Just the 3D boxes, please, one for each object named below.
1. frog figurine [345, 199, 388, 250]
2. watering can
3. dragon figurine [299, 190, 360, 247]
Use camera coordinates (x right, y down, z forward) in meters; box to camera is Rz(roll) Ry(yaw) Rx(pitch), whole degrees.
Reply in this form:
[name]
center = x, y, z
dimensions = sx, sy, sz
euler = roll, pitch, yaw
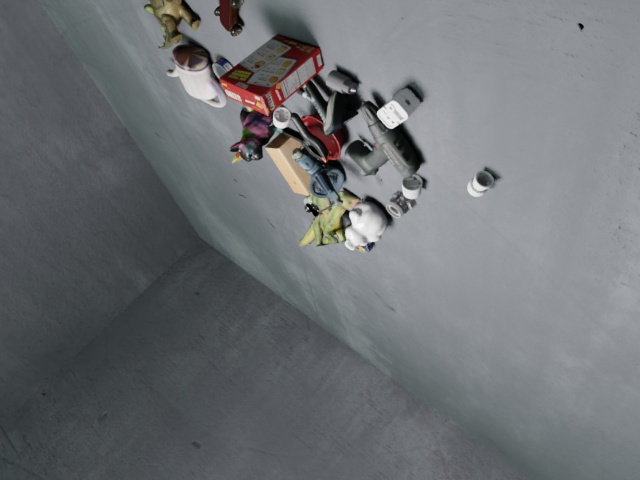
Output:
[frog figurine]
center = 0.140, -0.044, 1.670
dimensions = 0.123, 0.161, 0.135
euler = 8, 140, 56
[watering can]
center = -0.463, -0.593, 1.825
dimensions = 0.351, 0.105, 0.219
euler = 34, 157, 24
[dragon figurine]
center = 0.006, -0.095, 1.881
dimensions = 0.408, 0.123, 0.242
euler = -7, 95, 53
